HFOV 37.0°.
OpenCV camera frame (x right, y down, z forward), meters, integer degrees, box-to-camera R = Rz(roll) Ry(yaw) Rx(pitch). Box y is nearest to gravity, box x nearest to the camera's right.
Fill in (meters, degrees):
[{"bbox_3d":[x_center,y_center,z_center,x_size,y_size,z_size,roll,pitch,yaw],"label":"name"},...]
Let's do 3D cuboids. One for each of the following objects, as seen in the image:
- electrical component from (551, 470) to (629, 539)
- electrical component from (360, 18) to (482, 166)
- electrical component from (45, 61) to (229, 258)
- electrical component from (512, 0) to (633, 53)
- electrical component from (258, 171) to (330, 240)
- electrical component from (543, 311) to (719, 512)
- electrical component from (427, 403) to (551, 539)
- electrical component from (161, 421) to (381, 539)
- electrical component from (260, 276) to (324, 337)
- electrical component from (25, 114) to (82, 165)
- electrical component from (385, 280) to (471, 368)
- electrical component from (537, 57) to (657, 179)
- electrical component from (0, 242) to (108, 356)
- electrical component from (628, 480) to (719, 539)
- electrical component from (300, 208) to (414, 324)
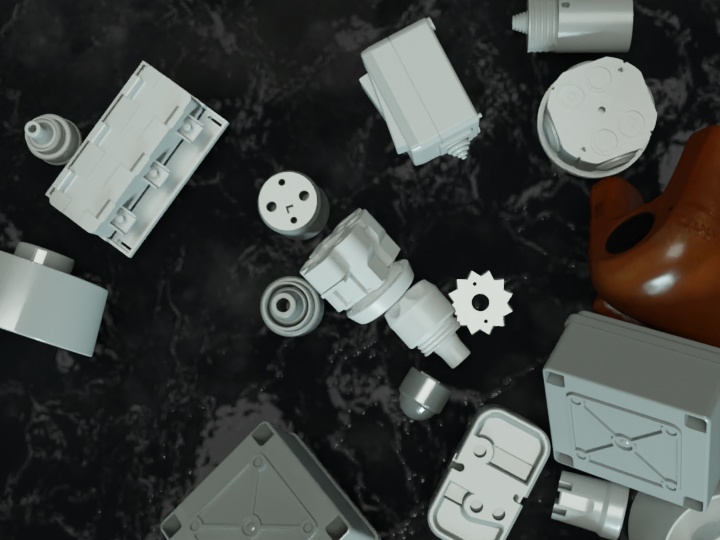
[{"bbox_3d":[0.158,0.160,0.740,0.046,0.040,0.040,13,88,12],"label":"electrical component"},{"bbox_3d":[0.043,-0.116,0.756,0.061,0.062,0.096,-27,84,3],"label":"electrical component"},{"bbox_3d":[-0.164,-0.082,0.772,0.079,0.063,0.121,36,90,6],"label":"electrical component"},{"bbox_3d":[0.149,-0.175,0.760,0.081,0.043,0.043,1,86,5],"label":"electrical component"},{"bbox_3d":[-0.047,-0.045,0.763,0.045,0.055,0.045,0,87,5],"label":"electrical component"},{"bbox_3d":[0.180,0.091,0.691,0.109,0.108,0.056,16,53,29],"label":"electrical component"},{"bbox_3d":[0.087,0.142,0.737,0.054,0.059,0.095,28,89,6],"label":"electrical component"},{"bbox_3d":[-0.061,0.179,0.729,0.108,0.056,0.108,-45,56,1],"label":"electrical component"},{"bbox_3d":[-0.049,0.025,0.755,0.043,0.062,0.043,0,86,5],"label":"electrical component"},{"bbox_3d":[-0.225,-0.096,0.779,0.035,0.061,0.035,0,86,5],"label":"electrical component"},{"bbox_3d":[0.051,0.041,0.755,0.043,0.043,0.062,-42,86,1],"label":"electrical component"},{"bbox_3d":[0.166,-0.106,0.750,0.080,0.051,0.080,0,86,5],"label":"electrical component"},{"bbox_3d":[-0.229,0.015,0.752,0.108,0.108,0.060,18,82,6],"label":"electrical component"},{"bbox_3d":[0.239,0.185,0.731,0.099,0.064,0.099,0,97,-3],"label":"electrical component"},{"bbox_3d":[0.000,0.000,0.750,0.058,0.078,0.057,-36,103,33],"label":"electrical component"}]
